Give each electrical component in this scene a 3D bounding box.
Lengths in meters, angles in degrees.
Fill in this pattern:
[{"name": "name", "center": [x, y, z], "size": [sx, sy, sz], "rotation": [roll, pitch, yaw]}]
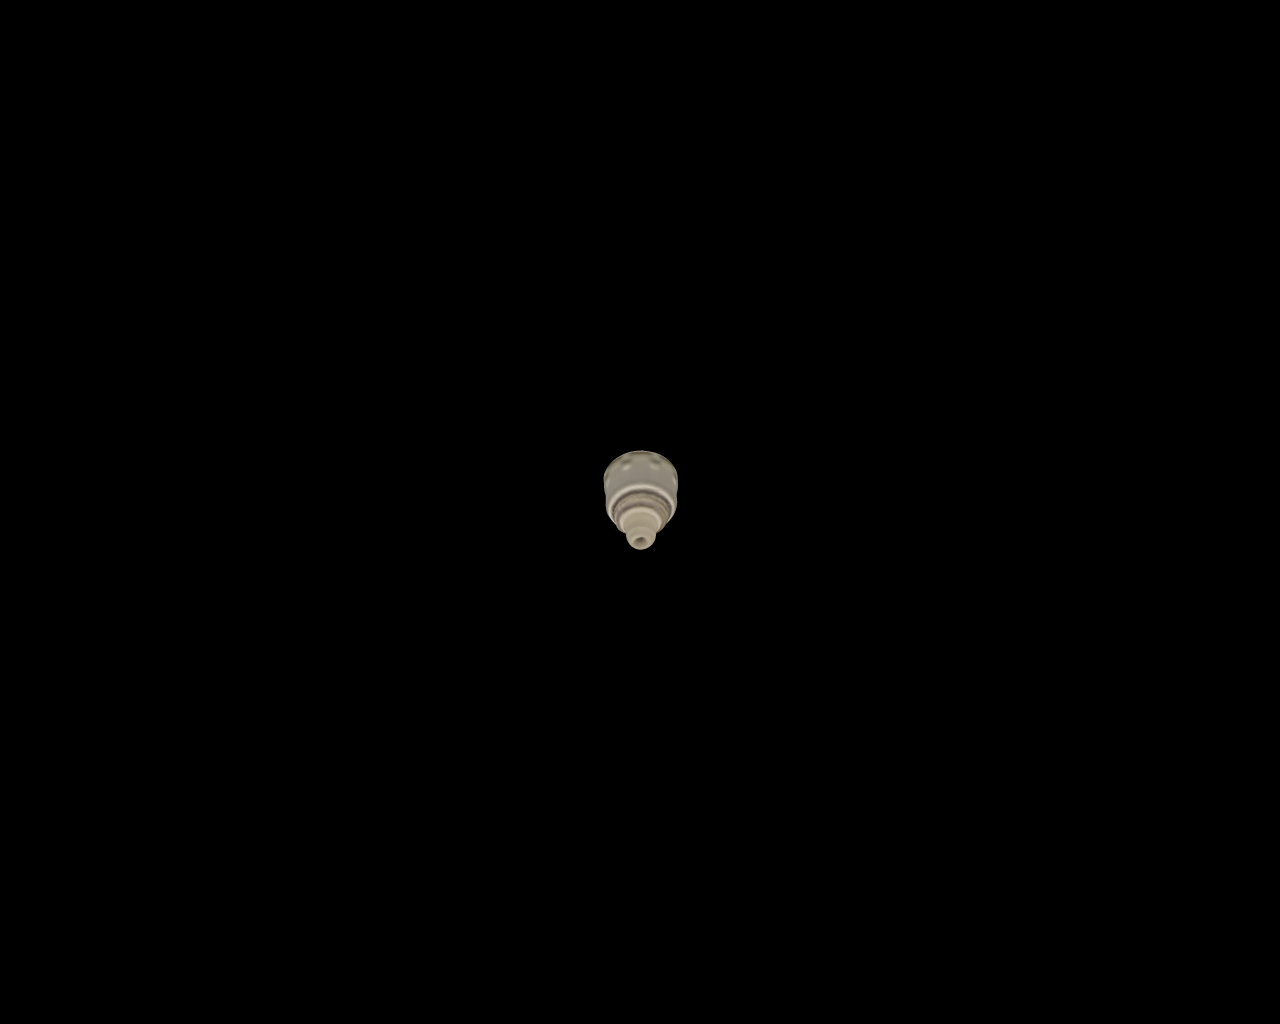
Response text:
[{"name": "electrical component", "center": [0.001, -0.003, 0.650], "size": [0.048, 0.048, 0.062], "rotation": [0, 44, 0]}]
